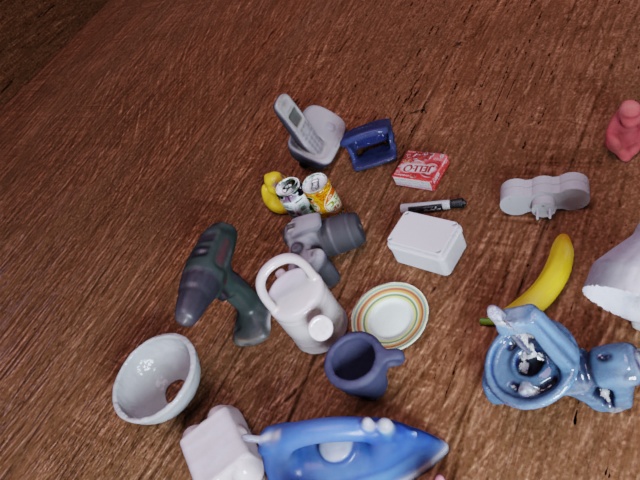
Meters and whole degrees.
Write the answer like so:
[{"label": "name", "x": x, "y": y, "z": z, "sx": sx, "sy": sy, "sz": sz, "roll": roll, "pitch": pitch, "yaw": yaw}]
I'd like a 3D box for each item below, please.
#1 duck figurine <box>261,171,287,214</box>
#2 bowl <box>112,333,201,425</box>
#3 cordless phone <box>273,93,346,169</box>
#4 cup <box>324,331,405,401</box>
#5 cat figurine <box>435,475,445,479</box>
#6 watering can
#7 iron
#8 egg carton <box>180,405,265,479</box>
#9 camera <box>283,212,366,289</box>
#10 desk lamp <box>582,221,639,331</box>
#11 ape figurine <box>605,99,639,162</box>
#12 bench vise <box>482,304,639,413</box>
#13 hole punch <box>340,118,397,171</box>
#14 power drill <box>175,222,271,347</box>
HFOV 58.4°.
[{"label": "duck figurine", "x": -0.088, "y": -0.109, "z": 1.204, "sx": 0.104, "sy": 0.086, "sz": 0.077, "roll": 15, "pitch": 61, "yaw": 38}, {"label": "bowl", "x": -0.270, "y": 0.251, "z": 0.996, "sx": 0.167, "sy": 0.075, "sz": 0.167, "roll": -15, "pitch": 46, "yaw": 17}, {"label": "cordless phone", "x": -0.027, "y": -0.257, "z": 1.228, "sx": 0.093, "sy": 0.186, "sz": 0.148, "roll": 0, "pitch": 53, "yaw": 29}, {"label": "cup", "x": 0.076, "y": 0.192, "z": 0.840, "sx": 0.117, "sy": 0.095, "sz": 0.091, "roll": -14, "pitch": 47, "yaw": 19}, {"label": "cat figurine", "x": 0.149, "y": 0.343, "z": 0.649, "sx": 0.067, "sy": 0.118, "sz": 0.128, "roll": 1, "pitch": 53, "yaw": 30}, {"label": "watering can", "x": -0.029, "y": 0.096, "z": 0.911, "sx": 0.172, "sy": 0.195, "sz": 0.101, "roll": 19, "pitch": 63, "yaw": 39}, {"label": "iron", "x": 0.029, "y": 0.271, "z": 0.763, "sx": 0.257, "sy": 0.142, "sz": 0.118, "roll": -16, "pitch": 46, "yaw": 16}, {"label": "egg carton", "x": -0.146, "y": 0.326, "z": 0.865, "sx": 0.107, "sy": 0.070, "sz": 0.150, "roll": -38, "pitch": 44, "yaw": -6}, {"label": "camera", "x": 0.010, "y": 0.004, "z": 1.039, "sx": 0.136, "sy": 0.101, "sz": 0.143, "roll": -19, "pitch": 45, "yaw": 13}, {"label": "desk lamp", "x": 0.418, "y": 0.037, "z": 0.700, "sx": 0.117, "sy": 0.214, "sz": 0.203, "roll": 20, "pitch": 64, "yaw": 39}, {"label": "ape figurine", "x": 0.505, "y": -0.188, "z": 0.938, "sx": 0.077, "sy": 0.092, "sz": 0.076, "roll": -13, "pitch": 47, "yaw": 19}, {"label": "bench vise", "x": 0.286, "y": 0.127, "z": 0.689, "sx": 0.207, "sy": 0.220, "sz": 0.121, "roll": -22, "pitch": 45, "yaw": 11}, {"label": "hole punch", "x": 0.097, "y": -0.212, "z": 1.187, "sx": 0.108, "sy": 0.091, "sz": 0.101, "roll": -16, "pitch": 46, "yaw": 17}, {"label": "power drill", "x": -0.161, "y": 0.091, "z": 0.979, "sx": 0.075, "sy": 0.209, "sz": 0.229, "roll": -15, "pitch": 46, "yaw": 18}]
